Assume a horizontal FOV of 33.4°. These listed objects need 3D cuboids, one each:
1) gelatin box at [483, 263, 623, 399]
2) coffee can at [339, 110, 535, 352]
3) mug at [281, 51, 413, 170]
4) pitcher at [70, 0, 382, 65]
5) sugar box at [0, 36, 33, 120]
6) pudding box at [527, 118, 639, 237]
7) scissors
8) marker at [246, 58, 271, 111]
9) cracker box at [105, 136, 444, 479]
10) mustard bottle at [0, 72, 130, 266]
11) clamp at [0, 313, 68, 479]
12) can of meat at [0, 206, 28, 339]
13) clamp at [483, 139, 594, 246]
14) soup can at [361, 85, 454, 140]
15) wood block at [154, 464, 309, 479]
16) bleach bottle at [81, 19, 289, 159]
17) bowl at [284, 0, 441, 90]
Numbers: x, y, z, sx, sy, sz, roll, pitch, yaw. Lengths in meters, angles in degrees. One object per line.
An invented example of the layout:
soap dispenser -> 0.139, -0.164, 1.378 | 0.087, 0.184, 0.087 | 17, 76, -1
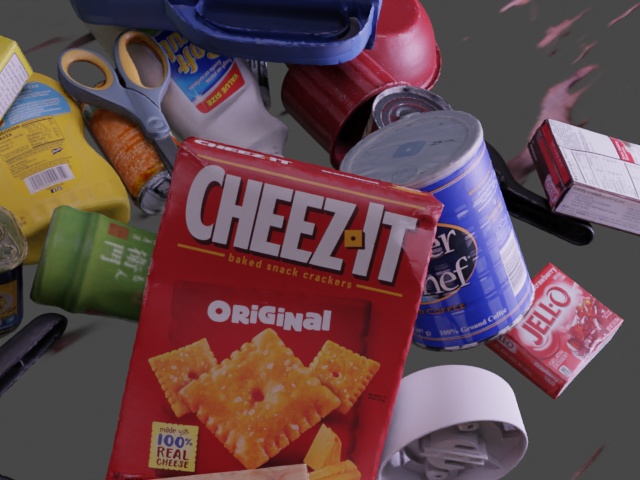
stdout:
gelatin box -> 0.177, 0.068, 0.815 | 0.073, 0.030, 0.089 | 40, 52, 18
coffee can -> 0.085, -0.007, 0.759 | 0.103, 0.140, 0.103 | -18, 28, 10
mug -> 0.030, -0.117, 0.896 | 0.117, 0.093, 0.082 | -13, 49, -43
pitcher -> -0.070, -0.211, 0.826 | 0.243, 0.145, 0.149 | 1, 10, -1
sugar box -> -0.293, -0.077, 0.759 | 0.093, 0.048, 0.176 | 20, 65, 16
pudding box -> 0.239, -0.051, 0.904 | 0.113, 0.039, 0.090 | 12, 41, -17
scissors -> -0.142, -0.086, 0.793 | 0.096, 0.016, 0.202 | -3, 51, -16
marker -> -0.057, -0.162, 0.949 | 0.020, 0.020, 0.121 | 3, 51, -13
cracker box -> -0.029, 0.058, 0.660 | 0.164, 0.214, 0.072 | 13, 7, -4
mustard bottle -> -0.222, -0.074, 0.808 | 0.096, 0.058, 0.192 | -23, 60, -17
clamp -> -0.230, 0.139, 0.648 | 0.209, 0.036, 0.165 | -16, 58, -24
can of meat -> -0.245, 0.032, 0.700 | 0.101, 0.084, 0.057 | -18, 58, -27
clamp -> 0.147, -0.039, 0.892 | 0.120, 0.039, 0.171 | -11, 58, -36
soup can -> 0.062, -0.062, 0.844 | 0.068, 0.102, 0.068 | 7, 50, -9
wood block -> -0.104, 0.191, 0.580 | 0.206, 0.090, 0.091 | -5, 51, -5
bleach bottle -> -0.099, -0.137, 0.891 | 0.102, 0.068, 0.251 | -28, 65, -28
bowl -> 0.041, -0.197, 0.981 | 0.162, 0.055, 0.162 | 7, 50, -9
